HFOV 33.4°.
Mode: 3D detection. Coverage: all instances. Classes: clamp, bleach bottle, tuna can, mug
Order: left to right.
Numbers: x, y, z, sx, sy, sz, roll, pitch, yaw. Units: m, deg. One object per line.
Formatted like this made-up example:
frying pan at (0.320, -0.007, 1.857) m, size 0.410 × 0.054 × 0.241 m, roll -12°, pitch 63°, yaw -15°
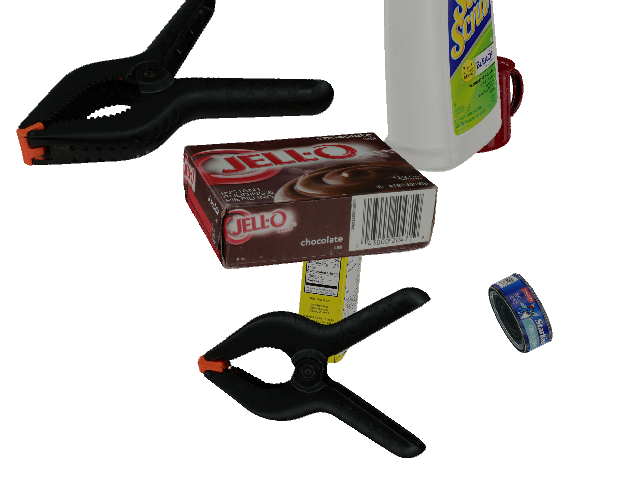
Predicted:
clamp at (-0.107, -0.100, 0.742) m, size 0.209 × 0.036 × 0.165 m, roll -34°, pitch 53°, yaw -29°
clamp at (0.000, 0.101, 0.767) m, size 0.171 × 0.120 × 0.039 m, roll -7°, pitch -5°, yaw 12°
bleach bottle at (0.082, -0.183, 0.769) m, size 0.068 × 0.251 × 0.102 m, roll 15°, pitch 37°, yaw 35°
mug at (0.162, -0.142, 1.096) m, size 0.117 × 0.081 × 0.093 m, roll -21°, pitch 27°, yaw -31°
tuna can at (0.222, 0.082, 1.192) m, size 0.033 × 0.086 × 0.086 m, roll -26°, pitch 3°, yaw -6°

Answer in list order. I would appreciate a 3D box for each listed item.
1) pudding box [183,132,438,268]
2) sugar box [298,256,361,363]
pudding box at (-0.008, -0.024, 0.556) m, size 0.113 × 0.039 × 0.090 m, roll -4°, pitch 25°, yaw -18°
sugar box at (0.011, 0.014, 0.962) m, size 0.048 × 0.176 × 0.093 m, roll 5°, pitch 12°, yaw 11°
